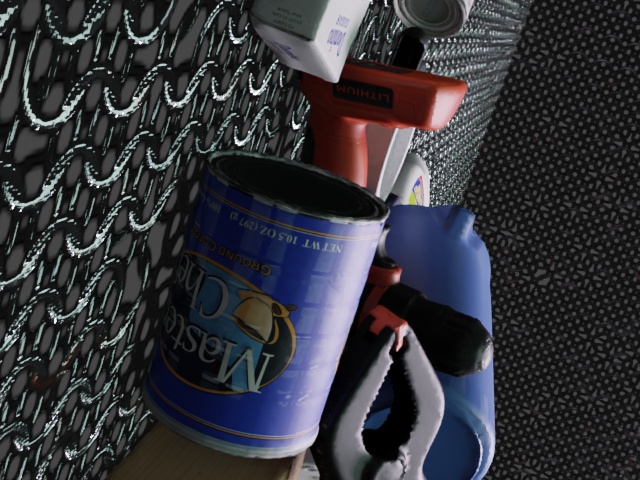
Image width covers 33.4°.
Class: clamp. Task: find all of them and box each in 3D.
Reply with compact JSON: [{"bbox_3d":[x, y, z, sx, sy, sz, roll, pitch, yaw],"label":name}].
[{"bbox_3d":[0.069,-0.139,0.948,0.120,0.039,0.171,-53,179,22],"label":"clamp"},{"bbox_3d":[0.041,0.142,0.669,0.164,0.036,0.210,-2,110,-35],"label":"clamp"}]

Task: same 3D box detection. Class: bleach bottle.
[{"bbox_3d":[0.083,-0.044,1.157,0.250,0.068,0.102,-61,146,-65],"label":"bleach bottle"}]

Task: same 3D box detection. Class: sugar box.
[{"bbox_3d":[0.018,-0.183,0.589,0.176,0.048,0.093,-65,170,-2],"label":"sugar box"}]

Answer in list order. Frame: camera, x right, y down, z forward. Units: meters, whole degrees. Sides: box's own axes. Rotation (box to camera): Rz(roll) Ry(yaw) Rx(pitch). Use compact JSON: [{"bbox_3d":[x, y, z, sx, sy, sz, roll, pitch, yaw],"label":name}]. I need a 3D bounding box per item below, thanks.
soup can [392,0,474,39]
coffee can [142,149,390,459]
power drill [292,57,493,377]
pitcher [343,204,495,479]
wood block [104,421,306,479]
[{"bbox_3d":[0.110,-0.232,0.921,0.068,0.068,0.102,94,19,-58],"label":"soup can"},{"bbox_3d":[-0.031,0.033,0.586,0.102,0.103,0.140,-39,148,-71],"label":"coffee can"},{"bbox_3d":[0.039,-0.016,0.688,0.057,0.185,0.188,-17,121,-60],"label":"power drill"},{"bbox_3d":[0.067,0.092,0.821,0.242,0.145,0.149,-81,158,-60],"label":"pitcher"},{"bbox_3d":[-0.086,0.180,0.623,0.205,0.091,0.090,-47,155,-67],"label":"wood block"}]
